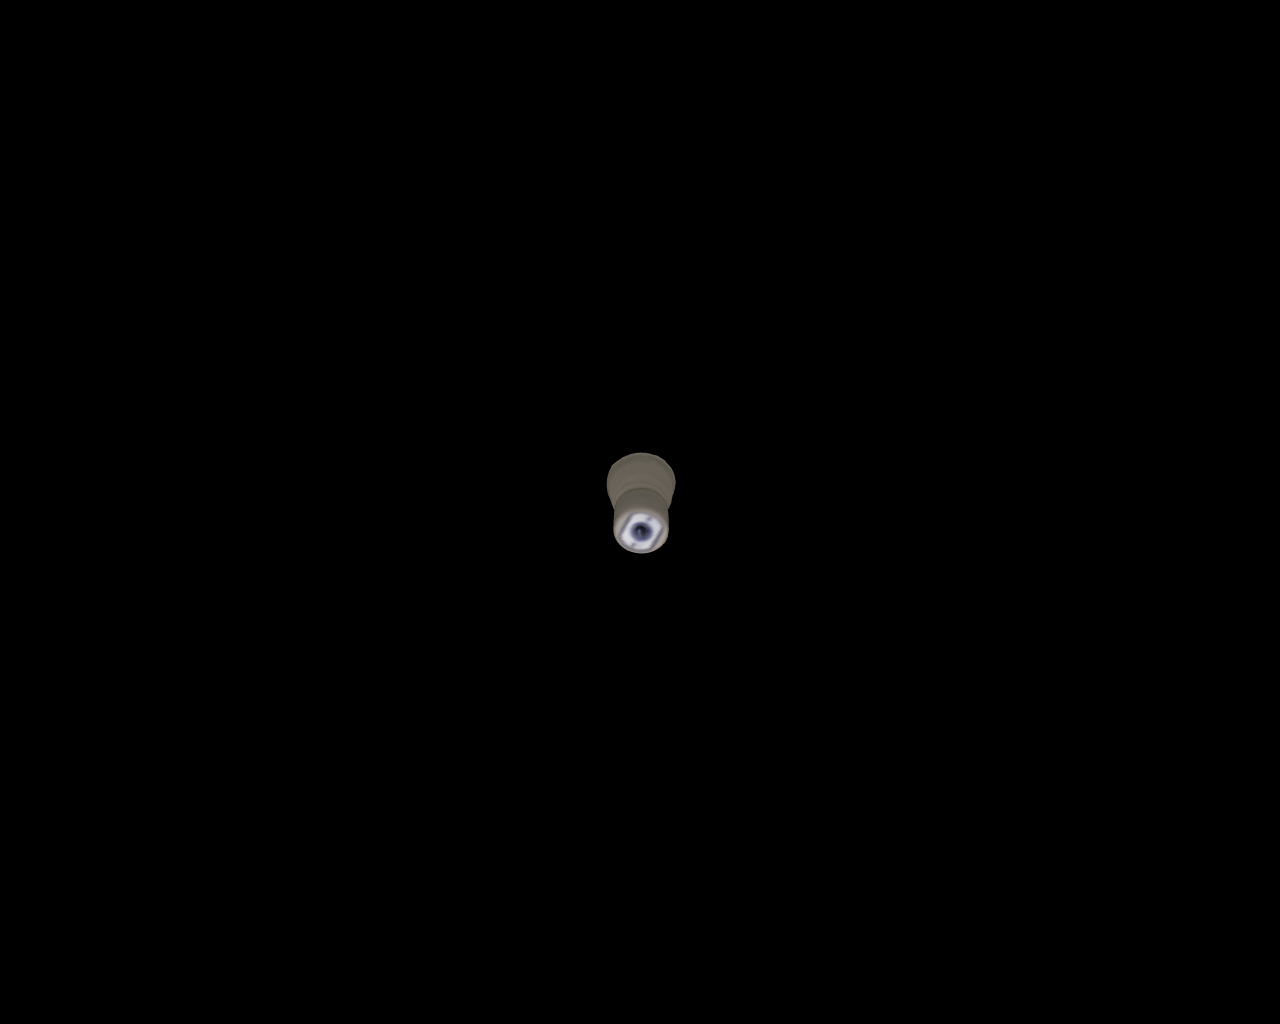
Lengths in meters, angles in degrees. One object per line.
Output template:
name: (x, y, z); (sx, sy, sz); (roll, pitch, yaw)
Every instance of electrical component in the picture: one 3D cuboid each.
electrical component: (0.001, -0.003, 0.650); (0.044, 0.044, 0.065); (0, 30, 0)
